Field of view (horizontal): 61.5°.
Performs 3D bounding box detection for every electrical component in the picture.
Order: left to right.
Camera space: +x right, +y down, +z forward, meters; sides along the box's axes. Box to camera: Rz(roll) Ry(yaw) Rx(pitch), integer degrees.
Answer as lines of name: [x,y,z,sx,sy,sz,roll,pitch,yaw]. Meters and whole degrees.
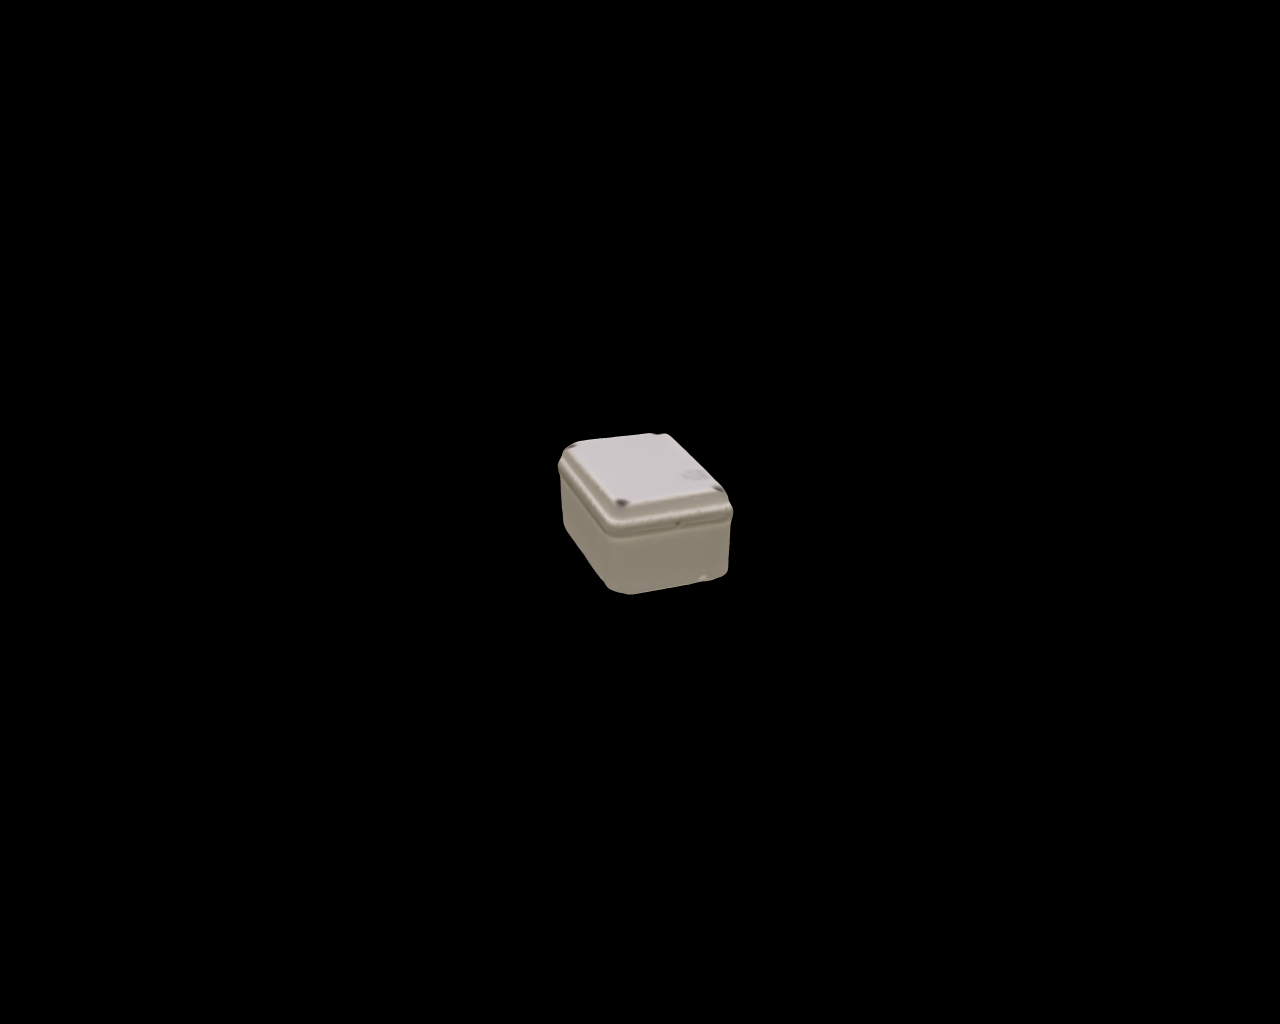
electrical component: [0.001,-0.003,0.650,0.078,0.057,0.113,-8,26,-18]
